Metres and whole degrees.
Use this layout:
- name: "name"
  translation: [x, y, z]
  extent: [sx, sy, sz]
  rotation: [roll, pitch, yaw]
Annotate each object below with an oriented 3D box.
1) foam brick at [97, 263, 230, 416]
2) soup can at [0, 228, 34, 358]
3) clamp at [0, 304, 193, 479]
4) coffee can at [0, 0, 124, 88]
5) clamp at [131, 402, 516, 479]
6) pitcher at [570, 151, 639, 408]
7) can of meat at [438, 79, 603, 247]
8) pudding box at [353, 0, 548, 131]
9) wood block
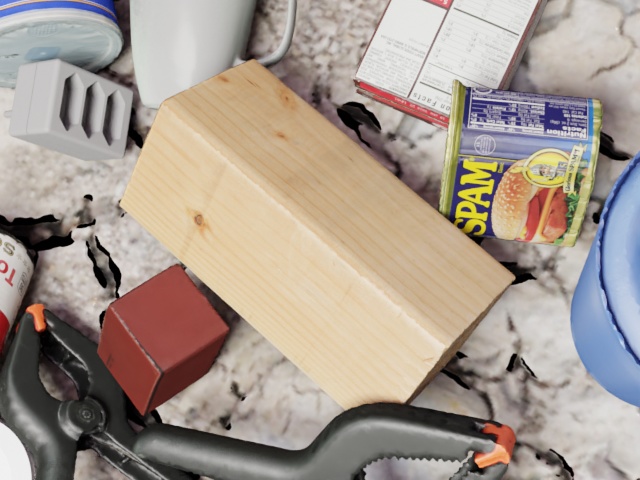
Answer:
- name: "foam brick"
  translation: [-0.095, 0.060, 0.638]
  extent: [0.051, 0.078, 0.053]
  rotation: [-32, 77, -28]
- name: "soup can"
  translation: [-0.221, 0.047, 0.651]
  extent: [0.068, 0.068, 0.102]
  rotation: [5, 51, 8]
- name: "clamp"
  translation: [-0.151, 0.120, 0.637]
  extent: [0.171, 0.120, 0.039]
  rotation: [52, 128, 16]
- name: "coffee can"
  translation: [-0.190, -0.182, 0.687]
  extent: [0.103, 0.103, 0.140]
  rotation: [-15, 78, 5]
- name: "clamp"
  translation: [0.004, 0.138, 0.584]
  extent: [0.210, 0.036, 0.164]
  rotation: [-33, 94, 23]
- name: "pitcher"
  translation: [0.194, 0.019, 0.530]
  extent: [0.149, 0.242, 0.145]
  rotation: [-28, 78, 2]
- name: "can of meat"
  translation: [0.114, -0.042, 0.624]
  extent: [0.084, 0.102, 0.057]
  rotation: [6, 54, 6]
- name: "pudding box"
  translation: [0.084, -0.129, 0.675]
  extent: [0.090, 0.039, 0.113]
  rotation: [25, 86, 10]
- name: "wood block"
  translation: [-0.004, 0.001, 0.621]
  extent: [0.206, 0.090, 0.091]
  rotation: [41, 131, 12]
